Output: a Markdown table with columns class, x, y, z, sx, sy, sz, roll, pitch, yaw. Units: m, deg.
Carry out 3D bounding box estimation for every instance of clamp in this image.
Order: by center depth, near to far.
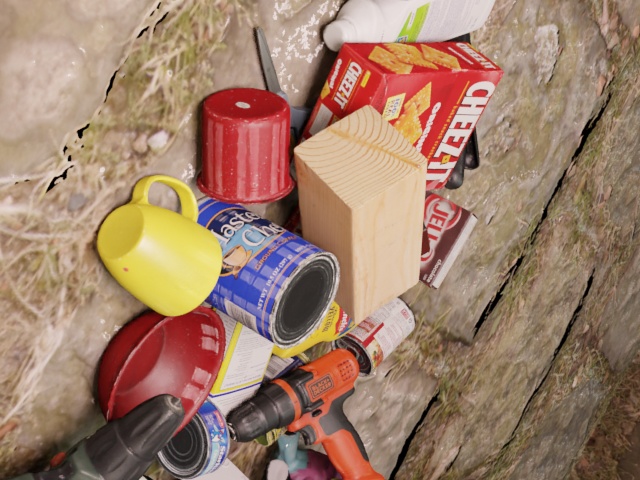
| class | x | y | z | sx | sy | sz | roll | pitch | yaw |
| --- | --- | --- | --- | --- | --- | --- | --- | --- | --- |
| clamp | 0.166 | -0.165 | 1.278 | 0.164 | 0.036 | 0.210 | -53 | 140 | -66 |

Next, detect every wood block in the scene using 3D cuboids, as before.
| class | x | y | z | sx | sy | sz | roll | pitch | yaw |
| --- | --- | --- | --- | --- | --- | --- | --- | --- | --- |
| wood block | 0.041 | -0.020 | 1.043 | 0.090 | 0.091 | 0.206 | -33 | 151 | -18 |

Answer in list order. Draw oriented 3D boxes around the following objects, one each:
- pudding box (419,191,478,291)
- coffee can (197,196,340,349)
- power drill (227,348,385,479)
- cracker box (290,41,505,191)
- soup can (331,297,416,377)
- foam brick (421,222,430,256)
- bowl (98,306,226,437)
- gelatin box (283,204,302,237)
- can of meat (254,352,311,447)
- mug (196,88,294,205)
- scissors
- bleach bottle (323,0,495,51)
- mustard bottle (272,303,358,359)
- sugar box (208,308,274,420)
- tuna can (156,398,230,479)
| class | x | y | z | sx | sy | sz | roll | pitch | yaw |
| --- | --- | --- | --- | --- | --- | --- | --- | --- | --- |
| pudding box | 0.140 | -0.003 | 1.396 | 0.113 | 0.090 | 0.039 | -62 | 152 | 1 |
| coffee can | -0.066 | 0.029 | 1.038 | 0.102 | 0.140 | 0.103 | -38 | 143 | -36 |
| power drill | -0.007 | 0.240 | 1.224 | 0.184 | 0.057 | 0.187 | -26 | 101 | -32 |
| cracker box | 0.082 | -0.124 | 1.132 | 0.213 | 0.072 | 0.164 | -10 | 136 | -46 |
| soup can | 0.072 | 0.125 | 1.422 | 0.102 | 0.069 | 0.068 | -40 | 145 | -34 |
| foam brick | 0.103 | -0.008 | 1.343 | 0.053 | 0.051 | 0.078 | -26 | 156 | -3 |
| bowl | -0.166 | 0.126 | 1.051 | 0.161 | 0.055 | 0.162 | -38 | 143 | -36 |
| gelatin box | -0.008 | 0.002 | 1.180 | 0.089 | 0.073 | 0.030 | -57 | 150 | -7 |
| can of meat | -0.054 | 0.188 | 1.287 | 0.083 | 0.058 | 0.102 | -38 | 143 | -32 |
| mug | -0.065 | -0.095 | 0.998 | 0.117 | 0.093 | 0.081 | -58 | 155 | -56 |
| scissors | -0.029 | -0.143 | 1.077 | 0.096 | 0.016 | 0.202 | -36 | 144 | -35 |
| bleach bottle | 0.097 | -0.250 | 1.139 | 0.250 | 0.068 | 0.103 | -27 | 144 | -43 |
| mustard bottle | 0.011 | 0.080 | 1.293 | 0.191 | 0.058 | 0.096 | -12 | 124 | -55 |
| sugar box | -0.097 | 0.134 | 1.182 | 0.093 | 0.048 | 0.176 | -6 | 123 | -57 |
| tuna can | -0.139 | 0.210 | 1.137 | 0.033 | 0.086 | 0.086 | -6 | 120 | -55 |
